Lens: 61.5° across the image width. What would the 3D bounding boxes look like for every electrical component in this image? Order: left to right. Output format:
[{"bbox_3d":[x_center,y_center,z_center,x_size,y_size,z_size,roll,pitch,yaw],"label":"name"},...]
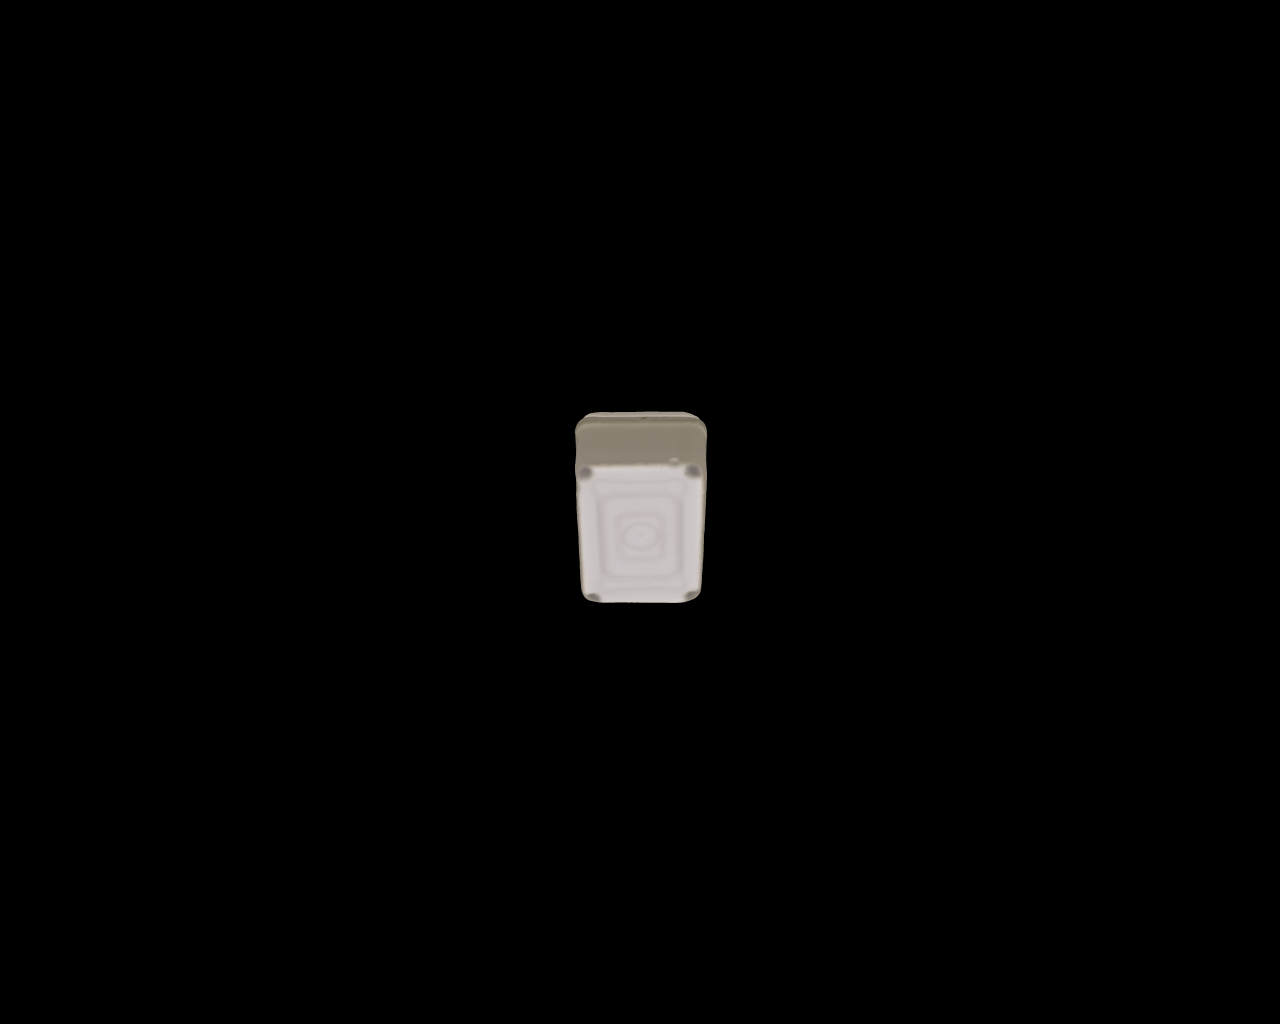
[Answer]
[{"bbox_3d":[0.001,-0.003,0.650,0.078,0.113,0.057,0,40,0],"label":"electrical component"}]
